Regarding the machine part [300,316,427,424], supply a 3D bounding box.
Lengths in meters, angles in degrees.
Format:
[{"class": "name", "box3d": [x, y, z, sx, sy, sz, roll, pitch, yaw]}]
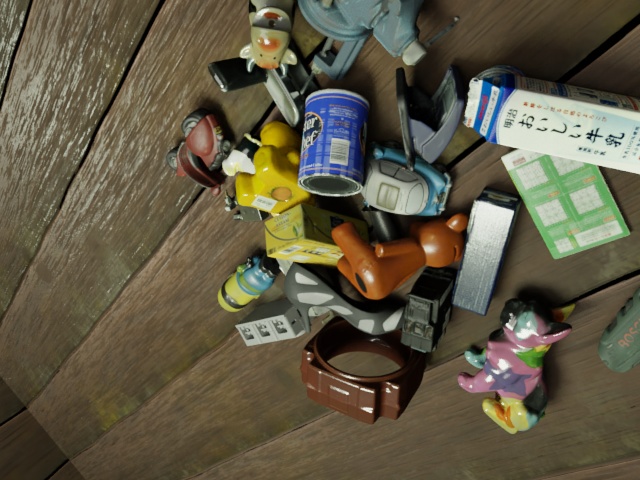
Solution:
[{"class": "machine part", "box3d": [0.081, 0.227, 0.993, 0.201, 0.201, 0.087, 15, 118, 27]}]

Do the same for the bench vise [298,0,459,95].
[{"class": "bench vise", "box3d": [0.051, -0.308, 0.783, 0.223, 0.129, 0.240, 39, 151, -2]}]

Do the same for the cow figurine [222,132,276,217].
[{"class": "cow figurine", "box3d": [-0.099, -0.120, 1.014, 0.167, 0.068, 0.098, 46, 125, 3]}]

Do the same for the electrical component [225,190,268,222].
[{"class": "electrical component", "box3d": [-0.148, -0.071, 1.085, 0.102, 0.045, 0.078, 4, 115, 32]}]

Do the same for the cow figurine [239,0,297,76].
[{"class": "cow figurine", "box3d": [-0.074, -0.331, 0.805, 0.085, 0.195, 0.127, 3, 130, -5]}]

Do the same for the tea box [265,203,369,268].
[{"class": "tea box", "box3d": [-0.002, -0.003, 0.942, 0.098, 0.169, 0.068, -22, 66, 39]}]

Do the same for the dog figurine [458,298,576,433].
[{"class": "dog figurine", "box3d": [0.339, 0.193, 0.868, 0.191, 0.108, 0.219, 45, 128, 6]}]

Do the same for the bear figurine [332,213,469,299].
[{"class": "bear figurine", "box3d": [0.135, 0.009, 0.871, 0.132, 0.196, 0.120, 50, 165, 37]}]

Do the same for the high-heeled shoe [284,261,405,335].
[{"class": "high-heeled shoe", "box3d": [0.061, 0.096, 0.985, 0.249, 0.086, 0.145, -6, 105, -4]}]

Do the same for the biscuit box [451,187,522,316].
[{"class": "biscuit box", "box3d": [0.261, 0.022, 0.853, 0.063, 0.059, 0.202, 19, 123, 22]}]

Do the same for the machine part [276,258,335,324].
[{"class": "machine part", "box3d": [-0.028, 0.061, 1.042, 0.079, 0.079, 0.243, -10, 117, 37]}]

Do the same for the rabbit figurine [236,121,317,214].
[{"class": "rabbit figurine", "box3d": [-0.056, -0.137, 0.930, 0.162, 0.173, 0.121, 9, 139, -21]}]

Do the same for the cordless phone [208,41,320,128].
[{"class": "cordless phone", "box3d": [-0.089, -0.242, 0.861, 0.089, 0.184, 0.146, -25, 99, 35]}]

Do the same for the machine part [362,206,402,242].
[{"class": "machine part", "box3d": [0.121, -0.004, 0.950, 0.084, 0.039, 0.138, -15, 108, 47]}]

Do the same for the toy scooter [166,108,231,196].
[{"class": "toy scooter", "box3d": [-0.229, -0.164, 1.069, 0.135, 0.075, 0.184, 49, 134, 2]}]

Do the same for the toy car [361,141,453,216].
[{"class": "toy car", "box3d": [0.122, -0.085, 0.861, 0.162, 0.103, 0.109, 27, 128, 22]}]

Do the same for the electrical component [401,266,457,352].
[{"class": "electrical component", "box3d": [0.187, 0.124, 0.923, 0.058, 0.115, 0.134, 16, 121, 27]}]

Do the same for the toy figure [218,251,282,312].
[{"class": "toy figure", "box3d": [-0.154, 0.089, 1.148, 0.180, 0.089, 0.082, -35, 86, 43]}]

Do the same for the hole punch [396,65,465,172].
[{"class": "hole punch", "box3d": [0.158, -0.180, 0.771, 0.092, 0.142, 0.115, -6, 134, 8]}]

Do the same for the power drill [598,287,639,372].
[{"class": "power drill", "box3d": [0.520, 0.137, 0.732, 0.207, 0.086, 0.232, 36, 131, 8]}]
